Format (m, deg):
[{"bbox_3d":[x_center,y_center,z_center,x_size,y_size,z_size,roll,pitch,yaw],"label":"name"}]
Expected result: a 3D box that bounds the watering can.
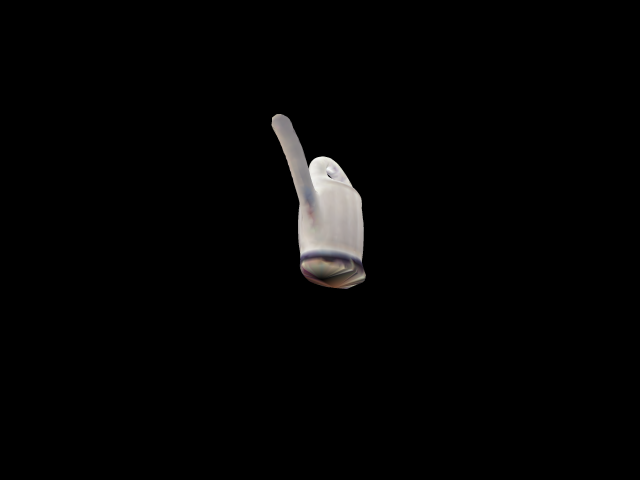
[{"bbox_3d":[0.003,-0.043,0.850,0.103,0.228,0.343,-9,-22,23],"label":"watering can"}]
